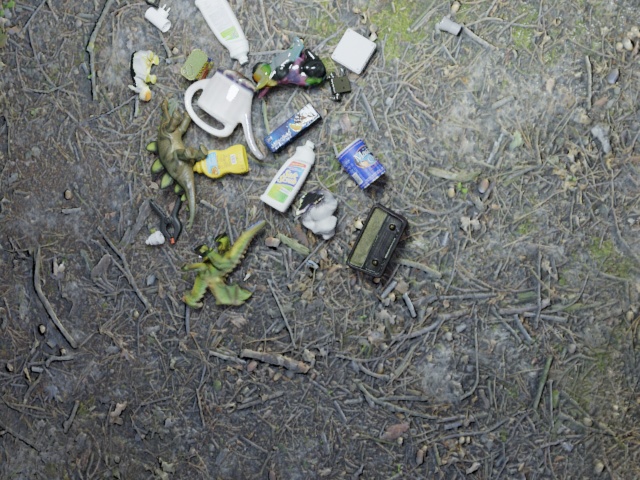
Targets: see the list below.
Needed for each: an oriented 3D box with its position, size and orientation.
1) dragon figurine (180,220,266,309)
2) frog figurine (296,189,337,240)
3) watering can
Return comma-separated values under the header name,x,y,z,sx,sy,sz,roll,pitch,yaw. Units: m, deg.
name,x,y,z,sx,sy,sz,roll,pitch,yaw
dragon figurine,-0.318,0.113,1.777,0.409,0.124,0.240,-25,108,10
frog figurine,0.005,-0.087,1.721,0.137,0.125,0.157,-43,125,1
watering can,-0.286,-0.435,1.715,0.348,0.104,0.223,34,97,5
